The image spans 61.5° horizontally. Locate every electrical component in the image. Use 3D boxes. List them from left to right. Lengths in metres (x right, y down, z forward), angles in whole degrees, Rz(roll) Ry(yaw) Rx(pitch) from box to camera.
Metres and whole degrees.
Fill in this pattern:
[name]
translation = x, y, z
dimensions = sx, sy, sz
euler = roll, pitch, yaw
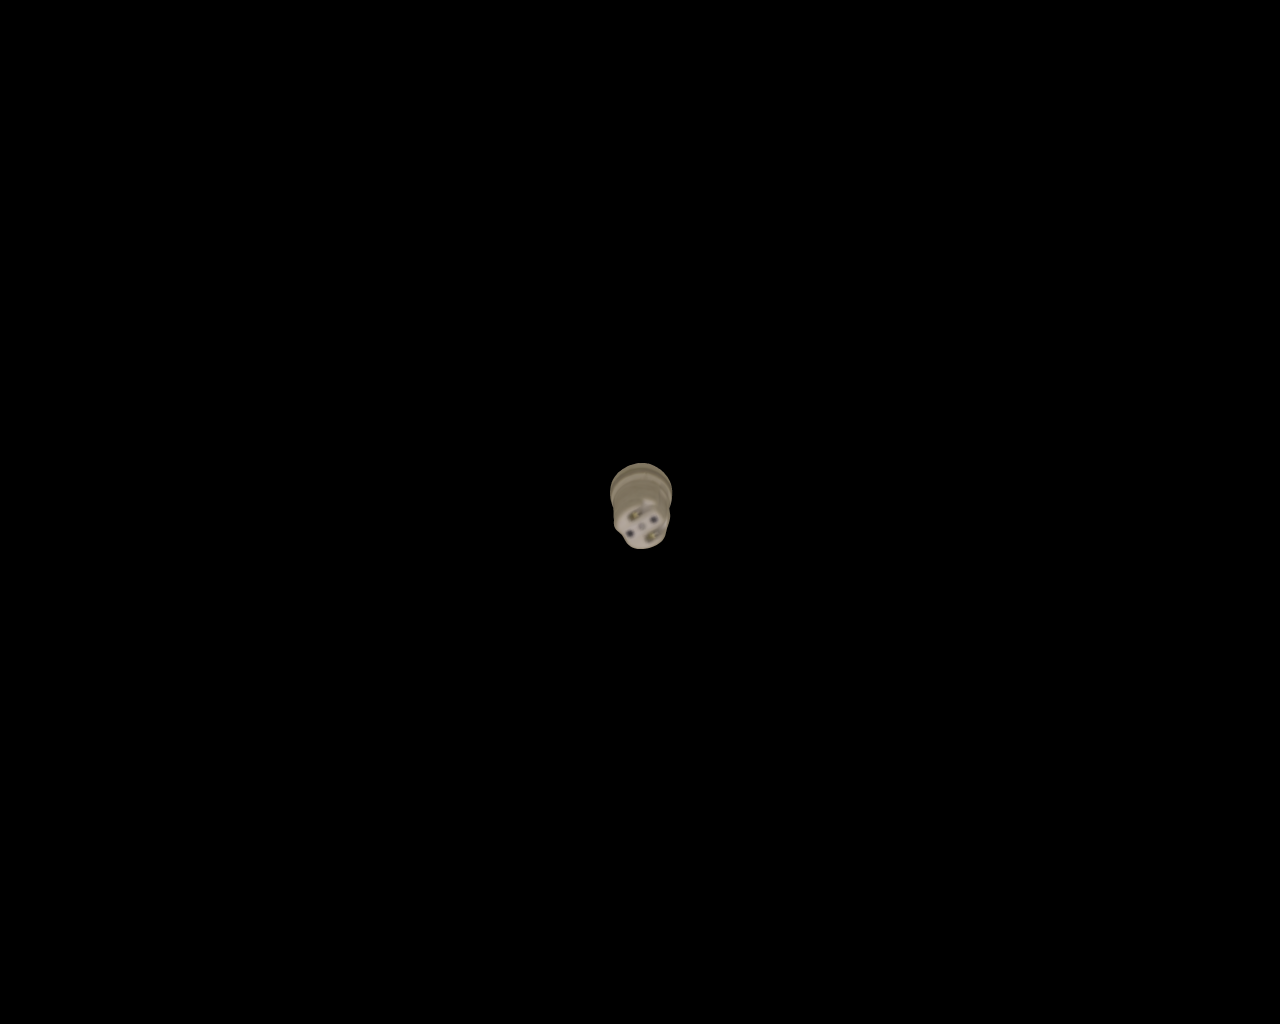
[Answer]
[electrical component]
translation = 0.001, -0.003, 0.650
dimensions = 0.040, 0.040, 0.046
euler = 0, 32, 0
